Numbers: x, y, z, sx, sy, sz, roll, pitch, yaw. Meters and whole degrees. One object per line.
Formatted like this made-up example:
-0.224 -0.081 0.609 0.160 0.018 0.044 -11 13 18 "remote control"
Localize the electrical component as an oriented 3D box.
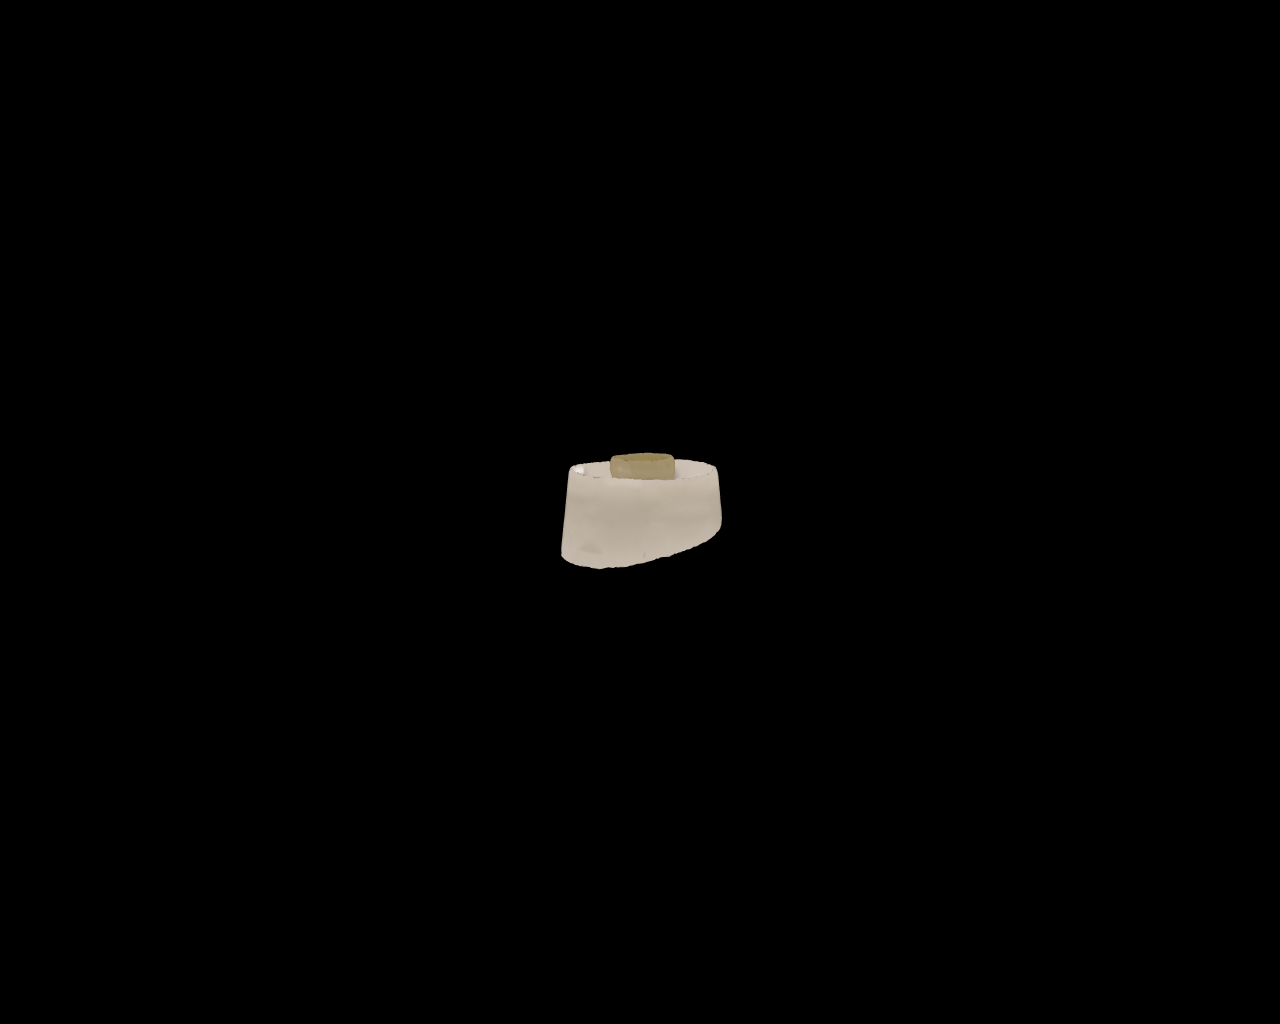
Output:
0.001 -0.003 0.650 0.099 0.064 0.099 0 10 0 "electrical component"
